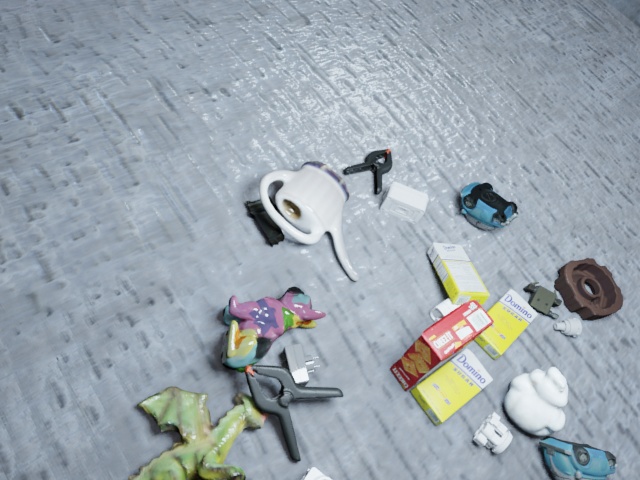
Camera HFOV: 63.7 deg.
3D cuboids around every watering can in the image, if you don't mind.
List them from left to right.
[{"bbox_3d":[0.004,-0.067,1.321,0.347,0.102,0.229,41,54,-5],"label":"watering can"}]

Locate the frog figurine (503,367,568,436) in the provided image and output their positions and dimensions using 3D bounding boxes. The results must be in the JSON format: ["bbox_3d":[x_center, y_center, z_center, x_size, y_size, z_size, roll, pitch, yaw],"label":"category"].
[{"bbox_3d":[0.491,0.358,1.143,0.123,0.156,0.139,-22,67,-23],"label":"frog figurine"}]

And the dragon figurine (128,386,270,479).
[{"bbox_3d":[-0.282,0.399,0.973,0.412,0.119,0.248,-9,45,-21],"label":"dragon figurine"}]
